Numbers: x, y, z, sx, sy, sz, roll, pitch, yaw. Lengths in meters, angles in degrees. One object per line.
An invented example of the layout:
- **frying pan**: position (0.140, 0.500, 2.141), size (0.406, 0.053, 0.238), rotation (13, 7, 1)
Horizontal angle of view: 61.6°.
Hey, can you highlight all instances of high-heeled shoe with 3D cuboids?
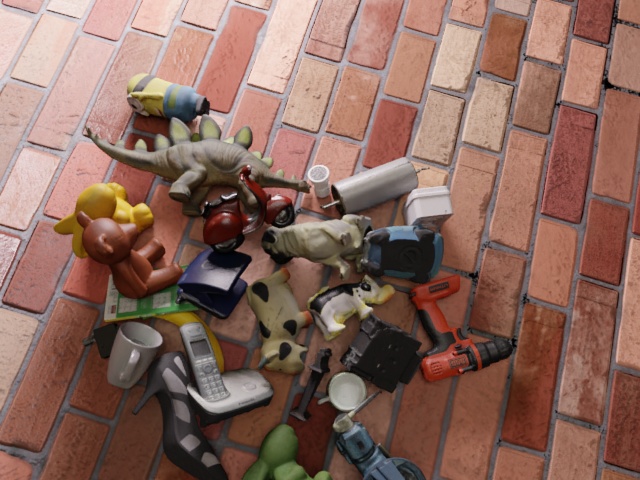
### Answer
- **high-heeled shoe**: position (-0.231, 0.326, 0.990), size (0.248, 0.086, 0.145), rotation (46, 45, -7)

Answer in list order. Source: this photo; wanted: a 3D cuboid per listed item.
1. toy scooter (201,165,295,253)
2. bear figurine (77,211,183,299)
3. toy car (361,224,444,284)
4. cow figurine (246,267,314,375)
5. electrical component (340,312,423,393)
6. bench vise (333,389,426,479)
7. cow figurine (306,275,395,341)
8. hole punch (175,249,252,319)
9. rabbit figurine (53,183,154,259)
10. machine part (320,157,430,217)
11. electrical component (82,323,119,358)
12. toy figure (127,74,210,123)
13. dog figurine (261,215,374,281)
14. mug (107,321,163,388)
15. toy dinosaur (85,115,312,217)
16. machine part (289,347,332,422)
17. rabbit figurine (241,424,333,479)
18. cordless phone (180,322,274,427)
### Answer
- **toy scooter**: position (-0.147, -0.062, 0.999), size (0.184, 0.075, 0.135), rotation (-23, 116, 1)
- **bear figurine**: position (-0.345, 0.017, 0.974), size (0.132, 0.195, 0.120), rotation (-33, 54, -23)
- **toy car**: position (0.156, 0.022, 1.065), size (0.162, 0.103, 0.109), rotation (2, 102, -8)
- **cow figurine**: position (-0.082, 0.164, 1.022), size (0.127, 0.085, 0.195), rotation (-23, 79, -15)
- **electrical component**: position (0.123, 0.214, 1.005), size (0.134, 0.058, 0.115), rotation (29, 92, -19)
- **bench vise**: position (0.110, 0.394, 0.895), size (0.129, 0.240, 0.223), rotation (-22, 92, -13)
- **cow figurine**: position (0.061, 0.116, 1.050), size (0.167, 0.068, 0.098), rotation (-30, 74, -19)
- **hole punch**: position (-0.198, 0.070, 1.018), size (0.116, 0.092, 0.142), rotation (25, 46, 2)
- **rabbit figurine**: position (-0.420, -0.050, 1.021), size (0.162, 0.173, 0.122), rotation (-39, 83, -17)
- **machine part**: position (0.113, -0.110, 1.116), size (0.243, 0.079, 0.079), rotation (-22, 76, -9)
- **electrical component**: position (-0.403, 0.195, 1.027), size (0.094, 0.021, 0.063), rotation (-18, 76, -9)
- **toy figure**: position (-0.323, -0.299, 1.147), size (0.180, 0.082, 0.089), rotation (10, 54, 7)
- **dog figurine**: position (-0.003, -0.006, 1.081), size (0.191, 0.172, 0.121), rotation (13, 106, 27)
- **mug**: position (-0.344, 0.221, 0.977), size (0.081, 0.110, 0.107), rotation (21, 106, -24)
- **toy dinosaur**: position (-0.247, -0.151, 1.099), size (0.471, 0.105, 0.198), rotation (6, 66, -10)
- **machine part**: position (-0.012, 0.266, 0.999), size (0.039, 0.084, 0.139), rotation (22, 83, 9)
- **rabbit figurine**: position (-0.061, 0.420, 0.950), size (0.159, 0.121, 0.170), rotation (-26, 59, -3)
- **cordless phone**: position (-0.178, 0.231, 0.977), size (0.146, 0.089, 0.184), rotation (-7, 67, -41)
